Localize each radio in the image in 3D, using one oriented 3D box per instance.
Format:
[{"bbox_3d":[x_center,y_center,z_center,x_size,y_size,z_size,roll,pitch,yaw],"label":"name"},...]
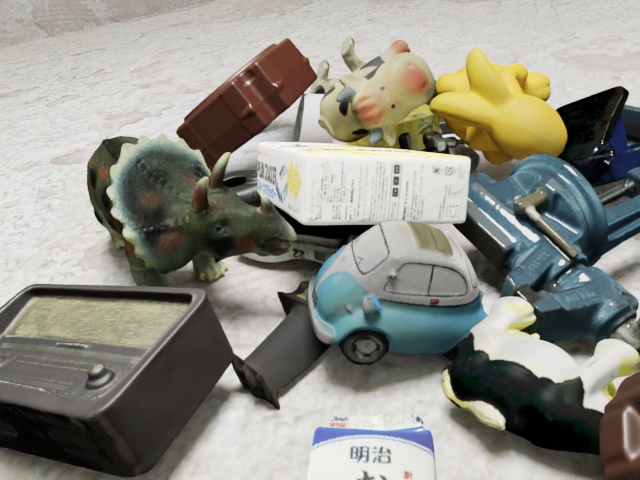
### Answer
[{"bbox_3d":[-0.199,0.103,0.440,0.230,0.073,0.131,-3,33,29],"label":"radio"}]

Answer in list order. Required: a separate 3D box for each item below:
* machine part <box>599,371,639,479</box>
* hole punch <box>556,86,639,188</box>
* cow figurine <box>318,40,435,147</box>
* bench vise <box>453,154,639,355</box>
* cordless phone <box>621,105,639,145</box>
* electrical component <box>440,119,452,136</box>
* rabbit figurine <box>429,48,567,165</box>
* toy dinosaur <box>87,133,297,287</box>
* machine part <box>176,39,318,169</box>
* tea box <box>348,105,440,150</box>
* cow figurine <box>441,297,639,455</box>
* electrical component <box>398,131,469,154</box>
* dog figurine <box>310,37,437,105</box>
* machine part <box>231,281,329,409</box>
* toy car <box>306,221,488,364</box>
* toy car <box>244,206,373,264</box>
[{"bbox_3d":[0.247,0.128,0.282,0.179,0.056,0.179,3,57,-4],"label":"machine part"},{"bbox_3d":[0.314,-0.097,0.625,0.116,0.092,0.142,-55,19,-15],"label":"hole punch"},{"bbox_3d":[0.056,-0.154,0.589,0.127,0.085,0.195,-44,15,-17],"label":"cow figurine"},{"bbox_3d":[0.248,-0.007,0.494,0.241,0.128,0.224,-25,39,-16],"label":"bench vise"},{"bbox_3d":[0.458,-0.134,0.669,0.184,0.088,0.147,-21,35,-25],"label":"cordless phone"},{"bbox_3d":[0.197,-0.186,0.859,0.063,0.021,0.094,-5,33,5],"label":"electrical component"},{"bbox_3d":[0.213,-0.152,0.620,0.162,0.122,0.173,28,23,-28],"label":"rabbit figurine"},{"bbox_3d":[-0.195,-0.050,0.594,0.131,0.191,0.405,-27,38,-29],"label":"toy dinosaur"},{"bbox_3d":[-0.115,-0.213,0.836,0.201,0.087,0.201,-27,22,35],"label":"machine part"},{"bbox_3d":[0.098,-0.155,0.768,0.068,0.098,0.170,-17,32,-14],"label":"tea box"},{"bbox_3d":[0.173,0.113,0.369,0.098,0.068,0.168,-32,39,-30],"label":"cow figurine"},{"bbox_3d":[0.136,-0.083,0.644,0.078,0.102,0.045,-17,28,-19],"label":"electrical component"},{"bbox_3d":[0.091,-0.237,0.923,0.190,0.121,0.172,11,-21,-34],"label":"dog figurine"},{"bbox_3d":[-0.022,0.086,0.487,0.084,0.039,0.139,20,40,24],"label":"machine part"},{"bbox_3d":[0.073,0.038,0.453,0.162,0.102,0.109,6,32,-7],"label":"toy car"},{"bbox_3d":[-0.001,-0.002,0.599,0.202,0.056,0.073,7,30,21],"label":"toy car"}]
